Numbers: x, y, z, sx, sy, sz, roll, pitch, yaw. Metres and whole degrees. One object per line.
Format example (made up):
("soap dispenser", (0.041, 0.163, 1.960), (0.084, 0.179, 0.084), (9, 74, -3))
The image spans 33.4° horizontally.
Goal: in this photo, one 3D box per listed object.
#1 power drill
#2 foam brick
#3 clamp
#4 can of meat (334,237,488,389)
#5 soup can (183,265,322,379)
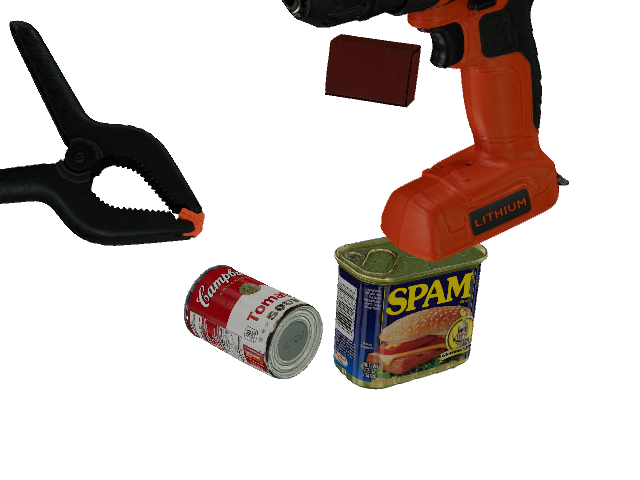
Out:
("power drill", (0.066, -0.086, 0.556), (0.184, 0.188, 0.057), (-22, 37, -25))
("foam brick", (0.048, -0.155, 0.973), (0.078, 0.051, 0.053), (11, 19, 11))
("clamp", (-0.179, -0.066, 0.791), (0.210, 0.164, 0.036), (20, -19, -3))
("can of meat", (0.058, 0.045, 0.720), (0.101, 0.084, 0.058), (-11, 27, -29))
("soup can", (-0.057, 0.069, 0.903), (0.102, 0.068, 0.068), (22, 14, 37))
